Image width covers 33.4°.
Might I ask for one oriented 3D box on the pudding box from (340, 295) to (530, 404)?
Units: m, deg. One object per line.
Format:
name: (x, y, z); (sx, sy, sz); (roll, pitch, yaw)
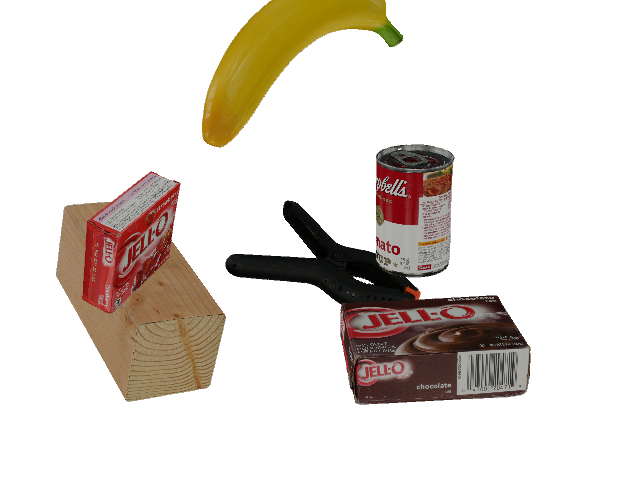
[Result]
pudding box: (0.072, 0.070, 0.702); (0.113, 0.039, 0.090); (-1, 19, -4)

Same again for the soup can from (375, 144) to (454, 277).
soup can: (0.083, -0.027, 0.945); (0.068, 0.102, 0.068); (-1, 23, 0)

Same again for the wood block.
wood block: (-0.182, 0.053, 1.052); (0.090, 0.091, 0.206); (-5, 35, -32)

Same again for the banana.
banana: (-0.013, -0.131, 0.703); (0.197, 0.069, 0.037); (-35, 14, -36)

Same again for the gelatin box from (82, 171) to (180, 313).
gelatin box: (-0.141, 0.001, 0.795); (0.030, 0.073, 0.089); (23, 35, 12)

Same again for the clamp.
clamp: (0.008, 0.033, 1.194); (0.210, 0.036, 0.164); (28, 36, 18)
